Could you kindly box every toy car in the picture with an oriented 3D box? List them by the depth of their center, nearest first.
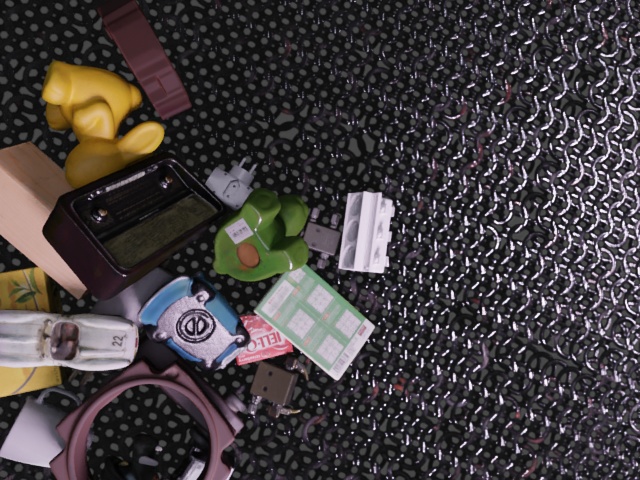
[{"bbox_3d":[-0.344,0.131,0.708,0.202,0.056,0.073,4,85,-5],"label":"toy car"},{"bbox_3d":[-0.177,0.108,0.779,0.109,0.103,0.161,-42,118,5],"label":"toy car"},{"bbox_3d":[-0.200,0.221,0.806,0.202,0.053,0.089,44,71,-1],"label":"toy car"}]

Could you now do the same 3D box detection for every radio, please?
[{"bbox_3d":[-0.245,-0.030,0.732,0.131,0.229,0.073,48,123,-2],"label":"radio"}]

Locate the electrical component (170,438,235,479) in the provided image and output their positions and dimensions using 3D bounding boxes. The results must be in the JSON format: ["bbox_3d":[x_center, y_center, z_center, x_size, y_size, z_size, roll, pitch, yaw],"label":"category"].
[{"bbox_3d":[-0.158,0.358,0.808,0.119,0.048,0.075,28,83,-8],"label":"electrical component"}]

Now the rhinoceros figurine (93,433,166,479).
[{"bbox_3d":[-0.280,0.378,0.774,0.112,0.073,0.190,10,86,-8],"label":"rhinoceros figurine"}]

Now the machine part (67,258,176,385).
[{"bbox_3d":[-0.288,0.103,0.783,0.079,0.079,0.243,34,83,-7],"label":"machine part"}]

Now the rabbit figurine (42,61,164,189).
[{"bbox_3d":[-0.316,-0.146,0.772,0.162,0.122,0.173,7,65,-31],"label":"rabbit figurine"}]

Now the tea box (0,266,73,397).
[{"bbox_3d":[-0.421,0.126,0.764,0.098,0.068,0.169,-11,90,-11],"label":"tea box"}]

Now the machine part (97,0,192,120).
[{"bbox_3d":[-0.248,-0.256,0.765,0.056,0.179,0.179,-31,93,-8],"label":"machine part"}]

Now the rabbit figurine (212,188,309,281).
[{"bbox_3d":[-0.075,-0.004,0.800,0.159,0.170,0.121,-39,93,32],"label":"rabbit figurine"}]

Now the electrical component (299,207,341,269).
[{"bbox_3d":[-0.002,-0.003,0.866,0.063,0.021,0.094,17,85,-8],"label":"electrical component"}]

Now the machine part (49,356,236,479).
[{"bbox_3d":[-0.231,0.275,0.718,0.201,0.087,0.201,-38,89,-17],"label":"machine part"}]

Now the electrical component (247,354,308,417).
[{"bbox_3d":[-0.063,0.226,0.836,0.078,0.045,0.102,10,82,19],"label":"electrical component"}]

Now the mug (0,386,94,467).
[{"bbox_3d":[-0.376,0.269,0.765,0.107,0.081,0.109,30,77,-18],"label":"mug"}]
